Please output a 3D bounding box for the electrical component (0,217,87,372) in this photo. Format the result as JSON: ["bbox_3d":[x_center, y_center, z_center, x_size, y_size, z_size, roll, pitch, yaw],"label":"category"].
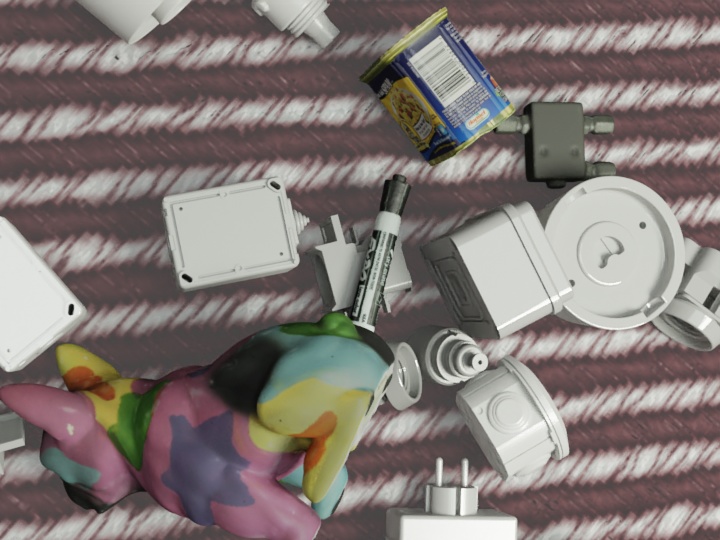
[{"bbox_3d":[-0.232,0.012,0.698,0.062,0.061,0.096,-41,94,-11],"label":"electrical component"}]

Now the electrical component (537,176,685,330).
[{"bbox_3d":[0.171,-0.010,0.778,0.108,0.060,0.108,1,86,-13],"label":"electrical component"}]

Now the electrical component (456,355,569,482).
[{"bbox_3d":[0.106,0.104,0.749,0.051,0.080,0.080,-29,92,-7],"label":"electrical component"}]

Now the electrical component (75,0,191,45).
[{"bbox_3d":[-0.141,-0.200,0.715,0.064,0.099,0.099,46,79,-11],"label":"electrical component"}]

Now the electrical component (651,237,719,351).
[{"bbox_3d":[0.251,0.022,0.794,0.078,0.058,0.057,36,77,-7],"label":"electrical component"}]

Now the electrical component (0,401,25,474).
[{"bbox_3d":[-0.259,0.100,0.685,0.081,0.042,0.063,-16,113,-12],"label":"electrical component"}]

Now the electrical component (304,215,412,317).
[{"bbox_3d":[0.000,0.000,0.755,0.064,0.042,0.081,-15,90,-15],"label":"electrical component"}]

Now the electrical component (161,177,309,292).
[{"bbox_3d":[-0.083,-0.024,0.730,0.096,0.061,0.061,-11,88,-12],"label":"electrical component"}]

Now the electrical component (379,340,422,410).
[{"bbox_3d":[0.009,0.075,0.737,0.055,0.066,0.048,-15,89,22],"label":"electrical component"}]

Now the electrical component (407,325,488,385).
[{"bbox_3d":[0.063,0.060,0.747,0.040,0.078,0.040,-1,92,-25],"label":"electrical component"}]

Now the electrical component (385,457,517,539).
[{"bbox_3d":[0.064,0.169,0.753,0.083,0.047,0.075,3,84,-11],"label":"electrical component"}]

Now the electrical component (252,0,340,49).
[{"bbox_3d":[-0.042,-0.184,0.759,0.062,0.048,0.048,44,79,-12],"label":"electrical component"}]

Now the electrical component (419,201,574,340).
[{"bbox_3d":[0.091,0.001,0.736,0.057,0.113,0.078,-27,91,-9],"label":"electrical component"}]
